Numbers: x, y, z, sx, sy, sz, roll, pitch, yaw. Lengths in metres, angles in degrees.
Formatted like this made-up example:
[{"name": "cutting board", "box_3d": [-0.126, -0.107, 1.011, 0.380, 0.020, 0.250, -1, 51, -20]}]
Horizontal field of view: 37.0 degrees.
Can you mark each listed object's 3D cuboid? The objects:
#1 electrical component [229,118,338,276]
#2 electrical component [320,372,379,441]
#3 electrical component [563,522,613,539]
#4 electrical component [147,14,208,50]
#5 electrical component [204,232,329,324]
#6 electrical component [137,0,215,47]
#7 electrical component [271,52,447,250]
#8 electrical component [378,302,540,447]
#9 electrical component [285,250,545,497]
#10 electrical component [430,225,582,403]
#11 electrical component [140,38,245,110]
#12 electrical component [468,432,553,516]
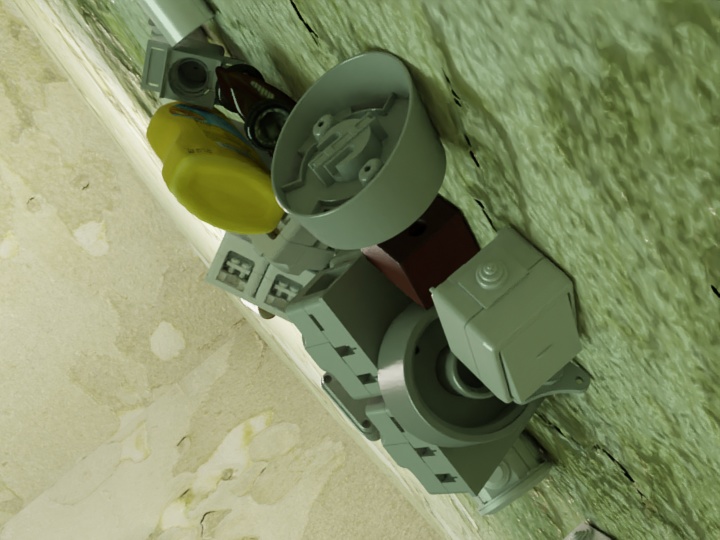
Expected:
[{"name": "electrical component", "box_3d": [-0.088, -0.068, 0.980, 0.150, 0.061, 0.089, 46, -164, 25]}, {"name": "electrical component", "box_3d": [0.026, 0.104, 1.056, 0.078, 0.113, 0.057, 47, 173, 19]}, {"name": "electrical component", "box_3d": [0.232, 0.290, 1.002, 0.099, 0.048, 0.100, 52, 171, -11]}, {"name": "electrical component", "box_3d": [-0.165, -0.214, 0.937, 0.040, 0.040, 0.078, 40, 166, 48]}, {"name": "electrical component", "box_3d": [-0.062, 0.006, 1.042, 0.150, 0.061, 0.089, 26, -166, 1]}, {"name": "electrical component", "box_3d": [-0.158, -0.224, 0.857, 0.081, 0.043, 0.043, 53, 171, -14]}, {"name": "electrical component", "box_3d": [-0.002, -0.063, 0.594, 0.099, 0.099, 0.064, 41, 173, 47]}, {"name": "electrical component", "box_3d": [0.071, 0.066, 0.720, 0.108, 0.108, 0.060, 51, 165, -4]}, {"name": "electrical component", "box_3d": [0.041, 0.064, 0.799, 0.186, 0.105, 0.060, 53, 144, -14]}, {"name": "electrical component", "box_3d": [0.087, 0.026, 0.617, 0.061, 0.062, 0.096, 45, 169, 30]}, {"name": "electrical component", "box_3d": [-0.140, -0.167, 0.906, 0.081, 0.042, 0.063, 12, -157, -7]}, {"name": "electrical component", "box_3d": [0.130, 0.182, 0.976, 0.051, 0.080, 0.080, 54, 172, 12]}]
